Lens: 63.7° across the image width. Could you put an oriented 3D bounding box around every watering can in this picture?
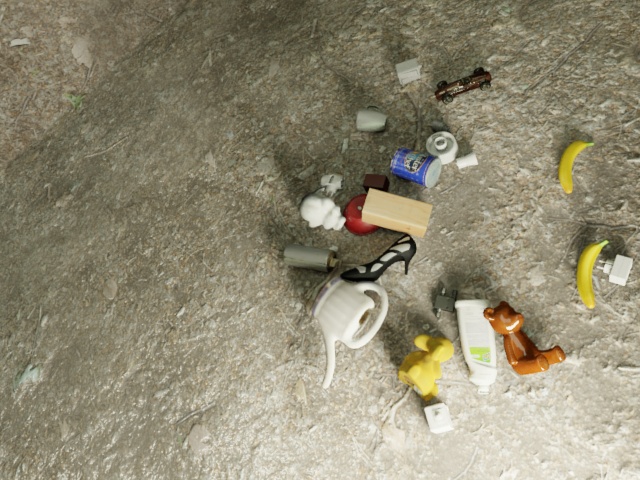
[{"bbox_3d":[0.056,0.256,1.579,0.227,0.102,0.350,33,79,33],"label":"watering can"}]

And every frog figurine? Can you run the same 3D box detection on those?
[{"bbox_3d":[0.005,-0.090,1.778,0.135,0.123,0.162,-49,60,33],"label":"frog figurine"}]
